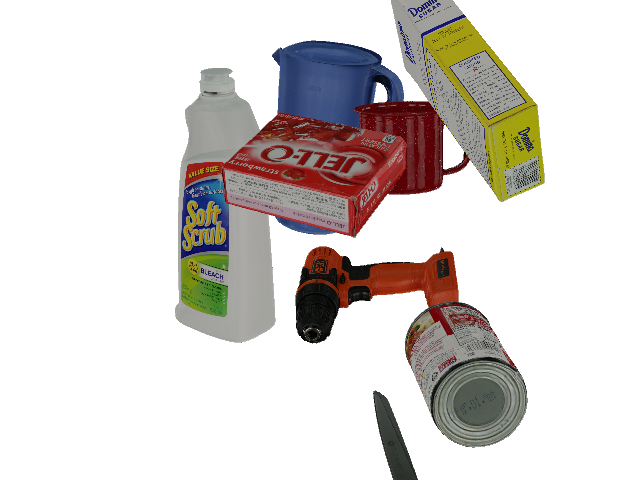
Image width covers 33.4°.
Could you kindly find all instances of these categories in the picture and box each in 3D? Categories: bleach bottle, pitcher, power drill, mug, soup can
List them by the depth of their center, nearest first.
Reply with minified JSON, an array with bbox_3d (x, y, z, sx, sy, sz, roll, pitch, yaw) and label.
[{"bbox_3d":[0.102,0.093,0.758,0.068,0.068,0.102,0,18,-6],"label":"soup can"},{"bbox_3d":[-0.095,-0.035,0.993,0.103,0.251,0.067,17,29,38],"label":"bleach bottle"},{"bbox_3d":[0.093,-0.092,1.058,0.117,0.081,0.093,0,14,8],"label":"mug"},{"bbox_3d":[0.065,0.061,1.241,0.187,0.057,0.184,1,28,4],"label":"power drill"},{"bbox_3d":[0.011,-0.133,1.405,0.144,0.243,0.149,-2,24,-19],"label":"pitcher"}]

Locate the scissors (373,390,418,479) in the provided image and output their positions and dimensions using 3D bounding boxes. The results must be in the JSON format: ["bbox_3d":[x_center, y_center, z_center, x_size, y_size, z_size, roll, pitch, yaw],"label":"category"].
[{"bbox_3d":[0.071,0.154,0.596,0.096,0.016,0.201,7,31,3],"label":"scissors"}]

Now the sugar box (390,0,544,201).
[{"bbox_3d":[0.114,-0.122,0.839,0.048,0.176,0.093,-23,-38,-2],"label":"sugar box"}]

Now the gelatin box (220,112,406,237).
[{"bbox_3d":[-0.003,-0.042,0.637,0.089,0.030,0.073,14,39,23],"label":"gelatin box"}]
